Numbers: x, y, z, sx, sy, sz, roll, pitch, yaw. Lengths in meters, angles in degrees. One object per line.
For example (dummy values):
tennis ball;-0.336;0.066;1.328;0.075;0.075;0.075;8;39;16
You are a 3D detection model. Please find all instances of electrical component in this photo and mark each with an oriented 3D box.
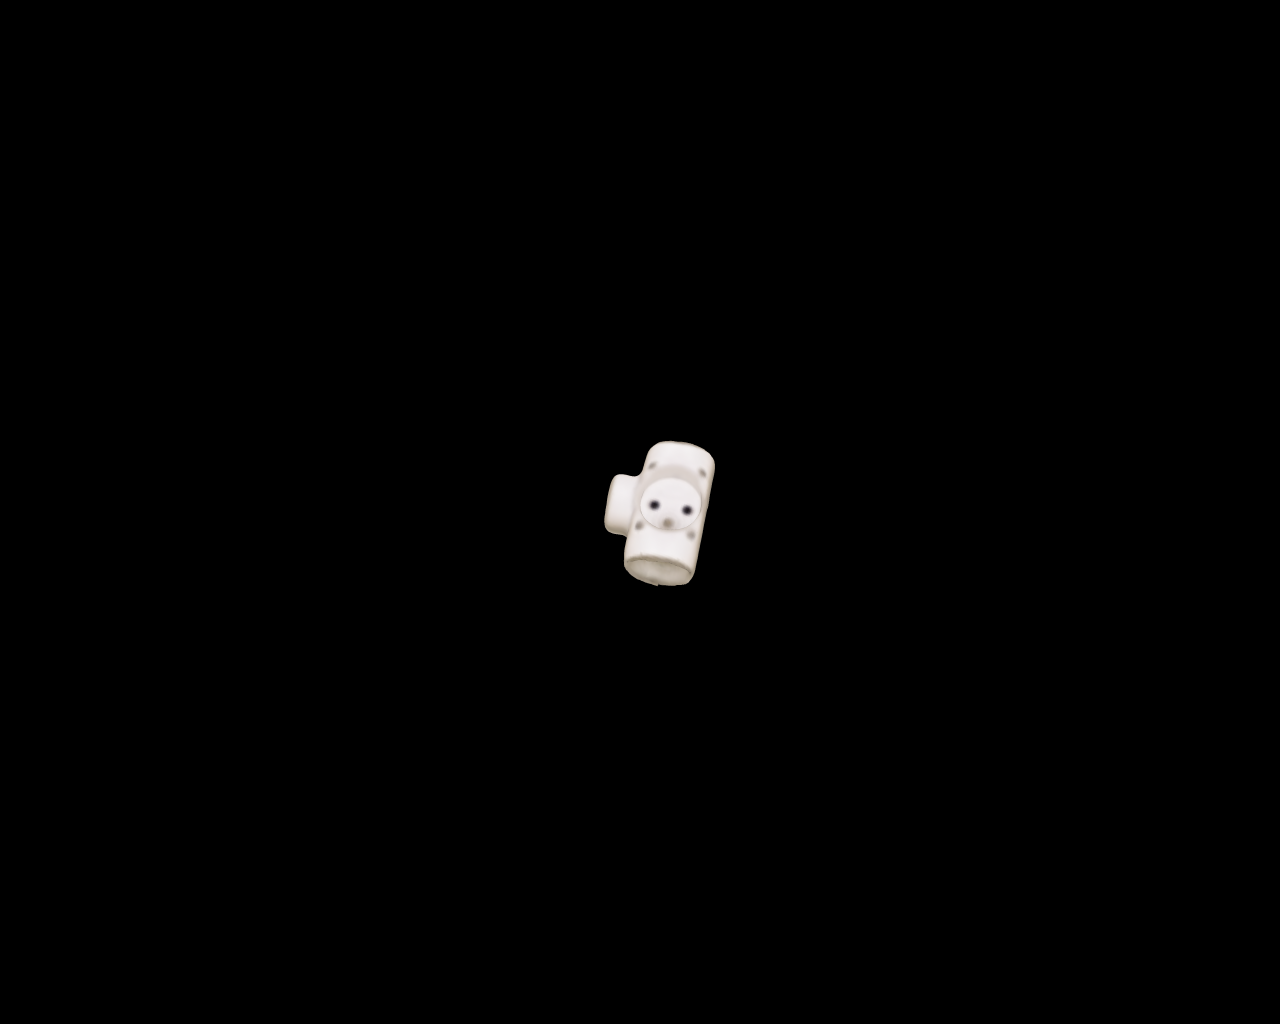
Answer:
electrical component;0.001;-0.003;0.650;0.079;0.077;0.044;11;-24;5
